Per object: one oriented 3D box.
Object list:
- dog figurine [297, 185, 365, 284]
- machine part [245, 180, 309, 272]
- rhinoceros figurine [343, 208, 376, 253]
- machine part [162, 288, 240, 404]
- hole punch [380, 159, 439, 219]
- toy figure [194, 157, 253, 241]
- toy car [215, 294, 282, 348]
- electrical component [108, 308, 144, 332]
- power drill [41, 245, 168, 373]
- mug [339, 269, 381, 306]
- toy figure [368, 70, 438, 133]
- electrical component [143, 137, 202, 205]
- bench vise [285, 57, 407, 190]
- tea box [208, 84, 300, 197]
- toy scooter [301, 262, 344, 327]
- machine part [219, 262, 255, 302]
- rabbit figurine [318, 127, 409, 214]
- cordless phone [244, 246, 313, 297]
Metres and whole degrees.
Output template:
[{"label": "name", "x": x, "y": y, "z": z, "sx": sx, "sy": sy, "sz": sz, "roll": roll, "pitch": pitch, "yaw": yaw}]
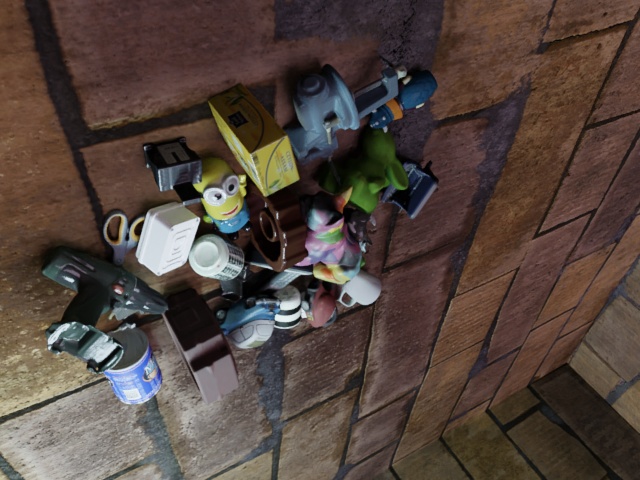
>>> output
[{"label": "dog figurine", "x": 0.029, "y": -0.013, "z": 1.043, "sx": 0.191, "sy": 0.108, "sz": 0.219, "roll": 26, "pitch": 149, "yaw": -9}, {"label": "machine part", "x": -0.085, "y": -0.032, "z": 1.010, "sx": 0.056, "sy": 0.180, "sz": 0.179, "roll": -22, "pitch": 140, "yaw": -26}, {"label": "rhinoceros figurine", "x": 0.065, "y": -0.005, "z": 1.210, "sx": 0.073, "sy": 0.112, "sz": 0.190, "roll": -16, "pitch": 146, "yaw": -24}, {"label": "machine part", "x": -0.245, "y": 0.213, "z": 1.100, "sx": 0.087, "sy": 0.201, "sz": 0.201, "roll": -25, "pitch": 141, "yaw": -21}, {"label": "hole punch", "x": 0.194, "y": -0.123, "z": 1.212, "sx": 0.092, "sy": 0.116, "sz": 0.142, "roll": 26, "pitch": 108, "yaw": -10}, {"label": "toy figure", "x": -0.177, "y": -0.071, "z": 0.965, "sx": 0.082, "sy": 0.089, "sz": 0.180, "roll": -58, "pitch": 160, "yaw": -22}, {"label": "toy car", "x": -0.155, "y": 0.188, "z": 1.203, "sx": 0.162, "sy": 0.103, "sz": 0.109, "roll": -27, "pitch": 157, "yaw": 29}, {"label": "electrical component", "x": -0.371, "y": 0.133, "z": 1.033, "sx": 0.078, "sy": 0.045, "sz": 0.102, "roll": -20, "pitch": 150, "yaw": -28}, {"label": "power drill", "x": -0.352, "y": 0.114, "z": 0.888, "sx": 0.086, "sy": 0.207, "sz": 0.232, "roll": -39, "pitch": 122, "yaw": 22}, {"label": "mug", "x": 0.088, "y": 0.119, "z": 1.390, "sx": 0.109, "sy": 0.081, "sz": 0.107, "roll": -43, "pitch": 132, "yaw": 12}, {"label": "toy figure", "x": 0.158, "y": -0.270, "z": 1.054, "sx": 0.154, "sy": 0.064, "sz": 0.058, "roll": -35, "pitch": -179, "yaw": 2}, {"label": "electrical component", "x": -0.227, "y": -0.109, "z": 0.851, "sx": 0.075, "sy": 0.119, "sz": 0.047, "roll": -15, "pitch": 138, "yaw": -24}, {"label": "bench vise", "x": 0.048, "y": -0.231, "z": 0.957, "sx": 0.241, "sy": 0.129, "sz": 0.223, "roll": -30, "pitch": 145, "yaw": -5}, {"label": "tea box", "x": -0.106, "y": -0.161, "z": 0.855, "sx": 0.068, "sy": 0.170, "sz": 0.098, "roll": -28, "pitch": 143, "yaw": -11}, {"label": "toy scooter", "x": 0.004, "y": 0.110, "z": 1.281, "sx": 0.135, "sy": 0.075, "sz": 0.184, "roll": 42, "pitch": 65, "yaw": -46}, {"label": "machine part", "x": -0.182, "y": 0.082, "z": 1.133, "sx": 0.138, "sy": 0.084, "sz": 0.039, "roll": 104, "pitch": 5, "yaw": -51}, {"label": "rabbit figurine", "x": 0.109, "y": -0.144, "z": 1.090, "sx": 0.159, "sy": 0.121, "sz": 0.170, "roll": 27, "pitch": 90, "yaw": -32}, {"label": "cordless phone", "x": -0.119, "y": 0.074, "z": 1.172, "sx": 0.184, "sy": 0.089, "sz": 0.146, "roll": -41, "pitch": 146, "yaw": 28}]
